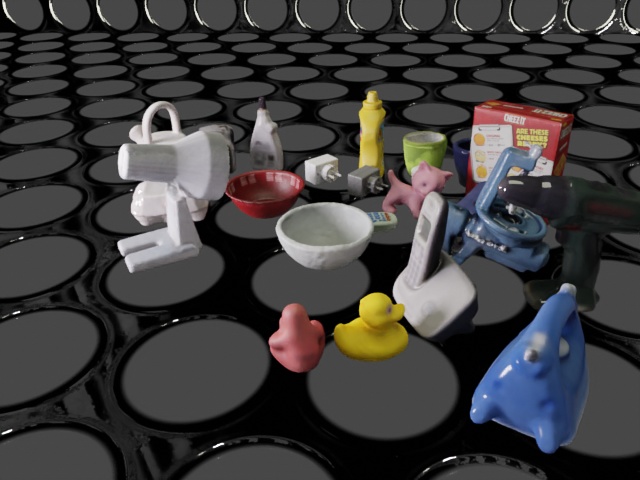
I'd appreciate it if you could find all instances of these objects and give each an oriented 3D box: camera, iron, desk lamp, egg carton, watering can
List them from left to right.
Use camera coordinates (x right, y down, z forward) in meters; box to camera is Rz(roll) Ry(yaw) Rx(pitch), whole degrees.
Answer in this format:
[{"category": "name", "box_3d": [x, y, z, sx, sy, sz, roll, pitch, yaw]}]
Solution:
[{"category": "watering can", "box_3d": [-0.339, -0.200, 1.226, 0.172, 0.194, 0.101, 6, 31, 13]}, {"category": "egg carton", "box_3d": [-0.296, -0.078, 1.140, 0.150, 0.069, 0.107, -6, 31, -9]}, {"category": "desk lamp", "box_3d": [-0.255, -0.076, 0.990, 0.204, 0.214, 0.117, -18, 34, -25]}, {"category": "camera", "box_3d": [-0.270, -0.223, 1.355, 0.137, 0.101, 0.143, -6, 31, -8]}, {"category": "iron", "box_3d": [0.277, 0.126, 0.697, 0.118, 0.141, 0.259, 17, 35, 28]}]

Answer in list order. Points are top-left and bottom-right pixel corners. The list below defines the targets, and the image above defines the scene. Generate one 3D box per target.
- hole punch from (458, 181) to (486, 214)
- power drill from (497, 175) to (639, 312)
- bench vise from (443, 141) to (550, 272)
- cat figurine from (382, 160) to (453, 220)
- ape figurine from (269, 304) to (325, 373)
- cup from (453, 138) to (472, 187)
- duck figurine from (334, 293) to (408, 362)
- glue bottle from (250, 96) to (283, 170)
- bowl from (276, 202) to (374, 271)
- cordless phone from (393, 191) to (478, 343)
[{"category": "hole punch", "box_3d": [0.304, -0.047, 1.041, 0.101, 0.091, 0.108, -22, 36, -31]}, {"category": "power drill", "box_3d": [0.363, 0.002, 0.839, 0.229, 0.209, 0.075, -1, 30, 0]}, {"category": "bench vise", "box_3d": [0.273, -0.052, 0.924, 0.207, 0.220, 0.121, 0, 30, 3]}, {"category": "cat figurine", "box_3d": [0.190, -0.106, 1.121, 0.127, 0.118, 0.067, 12, 33, 21]}, {"category": "ape figurine", "box_3d": [-0.030, 0.124, 0.762, 0.078, 0.092, 0.076, -6, 31, -8]}, {"category": "cup", "box_3d": [0.332, -0.168, 1.243, 0.091, 0.095, 0.118, 7, 31, 15]}, {"category": "duck figurine", "box_3d": [0.070, 0.113, 0.783, 0.104, 0.086, 0.077, -5, 31, -6]}, {"category": "glue bottle", "box_3d": [-0.125, -0.242, 1.310, 0.078, 0.173, 0.037, 11, 33, 20]}, {"category": "bowl", "box_3d": [0.009, 0.004, 0.983, 0.167, 0.075, 0.167, -1, 30, 1]}, {"category": "cordless phone", "box_3d": [0.167, 0.036, 0.811, 0.094, 0.185, 0.147, -10, 32, -15]}]
